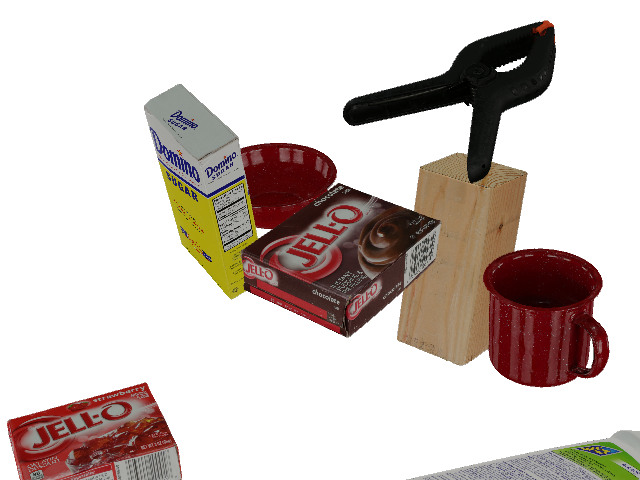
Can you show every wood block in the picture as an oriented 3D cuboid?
[{"bbox_3d":[0.155,0.019,1.179,0.090,0.206,0.090,20,25,31],"label":"wood block"}]

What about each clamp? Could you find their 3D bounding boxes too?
[{"bbox_3d":[0.147,-0.131,0.958,0.209,0.036,0.165,-32,45,-19],"label":"clamp"}]

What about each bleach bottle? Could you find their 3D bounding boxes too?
[{"bbox_3d":[0.151,0.160,0.622,0.250,0.068,0.103,-8,20,-25],"label":"bleach bottle"}]

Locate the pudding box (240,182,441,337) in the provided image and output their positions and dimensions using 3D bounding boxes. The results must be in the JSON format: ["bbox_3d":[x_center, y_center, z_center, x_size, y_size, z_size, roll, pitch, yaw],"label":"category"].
[{"bbox_3d":[0.015,0.010,0.726,0.090,0.039,0.113,23,39,30],"label":"pudding box"}]

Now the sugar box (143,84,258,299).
[{"bbox_3d":[-0.098,-0.039,0.920,0.048,0.176,0.093,-33,52,-18],"label":"sugar box"}]

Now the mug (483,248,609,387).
[{"bbox_3d":[0.185,0.069,0.858,0.093,0.081,0.117,-22,35,-29],"label":"mug"}]

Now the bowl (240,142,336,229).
[{"bbox_3d":[-0.060,-0.061,1.325,0.162,0.055,0.162,-2,33,1],"label":"bowl"}]

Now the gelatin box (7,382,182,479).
[{"bbox_3d":[-0.135,0.123,0.631,0.089,0.030,0.073,-13,27,-18],"label":"gelatin box"}]
